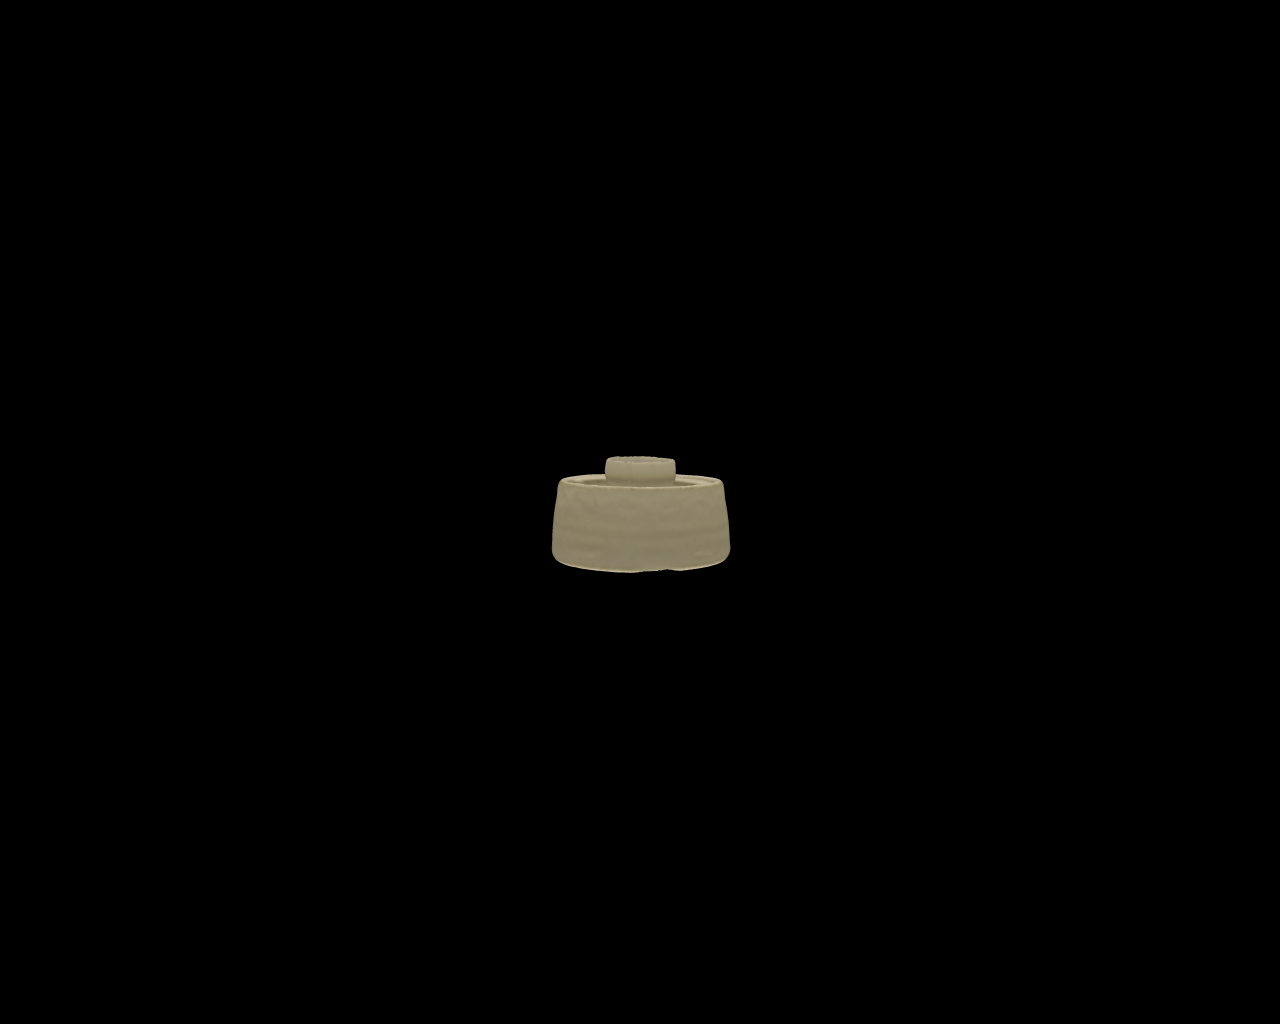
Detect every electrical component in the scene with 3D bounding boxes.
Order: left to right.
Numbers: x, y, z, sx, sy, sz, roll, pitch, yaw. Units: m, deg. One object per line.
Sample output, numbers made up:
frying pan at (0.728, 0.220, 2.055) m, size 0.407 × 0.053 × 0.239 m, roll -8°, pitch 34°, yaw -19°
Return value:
electrical component at (0.001, -0.003, 0.650) m, size 0.108 × 0.060 × 0.108 m, roll 0°, pitch 7°, yaw 0°
